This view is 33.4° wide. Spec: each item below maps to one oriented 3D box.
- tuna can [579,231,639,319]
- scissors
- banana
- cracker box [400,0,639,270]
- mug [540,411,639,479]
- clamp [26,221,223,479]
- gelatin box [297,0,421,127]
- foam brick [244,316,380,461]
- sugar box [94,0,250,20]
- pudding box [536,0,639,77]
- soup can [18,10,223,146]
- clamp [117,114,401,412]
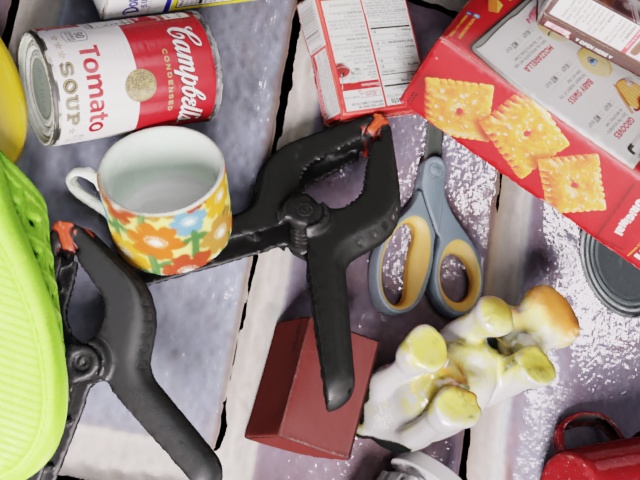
[{"bbox_3d":[0.231,0.012,0.773,0.033,0.086,0.086,-11,87,-29],"label":"tuna can"},{"bbox_3d":[0.091,-0.033,0.750,0.096,0.016,0.201,30,69,-21],"label":"scissors"},{"bbox_3d":[-0.218,-0.114,0.594,0.069,0.037,0.198,-35,98,-28],"label":"banana"},{"bbox_3d":[0.183,-0.093,0.725,0.213,0.072,0.164,36,48,1],"label":"cracker box"},{"bbox_3d":[0.202,0.170,0.738,0.081,0.093,0.117,-4,53,-23],"label":"mug"},{"bbox_3d":[-0.115,0.073,0.591,0.120,0.039,0.171,-4,83,2],"label":"clamp"},{"bbox_3d":[0.030,-0.125,0.727,0.073,0.030,0.089,-12,87,-29],"label":"gelatin box"},{"bbox_3d":[-0.005,0.092,0.659,0.051,0.053,0.078,23,72,-22],"label":"foam brick"},{"bbox_3d":[-0.067,-0.194,0.668,0.176,0.048,0.093,-15,67,-26],"label":"sugar box"},{"bbox_3d":[0.192,-0.167,0.707,0.090,0.039,0.113,25,48,-8],"label":"pudding box"},{"bbox_3d":[-0.117,-0.095,0.625,0.102,0.069,0.068,-13,88,-28],"label":"soup can"},{"bbox_3d":[-0.004,0.001,0.653,0.165,0.036,0.209,33,57,19],"label":"clamp"}]
